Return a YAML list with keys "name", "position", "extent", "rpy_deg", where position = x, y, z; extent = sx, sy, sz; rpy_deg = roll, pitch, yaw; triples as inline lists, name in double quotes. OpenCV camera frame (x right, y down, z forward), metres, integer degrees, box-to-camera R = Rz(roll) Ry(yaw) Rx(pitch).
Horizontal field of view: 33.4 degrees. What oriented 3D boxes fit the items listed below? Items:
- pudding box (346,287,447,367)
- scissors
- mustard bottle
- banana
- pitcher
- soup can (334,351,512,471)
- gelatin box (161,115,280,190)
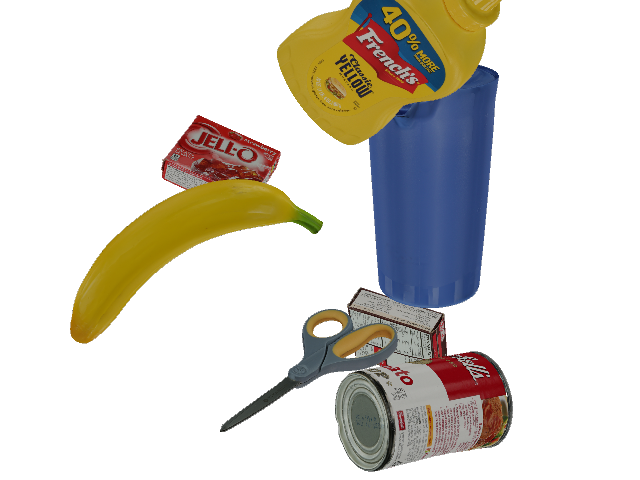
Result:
- name: "pudding box"
  position: [0.090, 0.111, 1.242]
  extent: [0.114, 0.090, 0.039]
  rpy_deg: [15, 46, 26]
- name: "scissors"
  position: [-0.023, 0.108, 0.946]
  extent: [0.201, 0.016, 0.096]
  rpy_deg: [-19, 34, -29]
- name: "mustard bottle"
  position: [0.057, -0.138, 0.740]
  extent: [0.192, 0.096, 0.058]
  rpy_deg: [-23, 18, 49]
- name: "banana"
  position: [-0.100, 0.006, 0.743]
  extent: [0.198, 0.069, 0.037]
  rpy_deg: [-25, 11, 8]
- name: "pitcher"
  position: [0.118, -0.062, 1.109]
  extent: [0.149, 0.243, 0.145]
  rpy_deg: [-9, 23, -17]
- name: "soup can"
  position: [0.069, 0.115, 0.724]
  extent: [0.102, 0.068, 0.069]
  rpy_deg: [-5, 2, -31]
- name: "gelatin box"
  position: [-0.092, -0.071, 0.987]
  extent: [0.089, 0.030, 0.073]
  rpy_deg: [25, 46, 4]
